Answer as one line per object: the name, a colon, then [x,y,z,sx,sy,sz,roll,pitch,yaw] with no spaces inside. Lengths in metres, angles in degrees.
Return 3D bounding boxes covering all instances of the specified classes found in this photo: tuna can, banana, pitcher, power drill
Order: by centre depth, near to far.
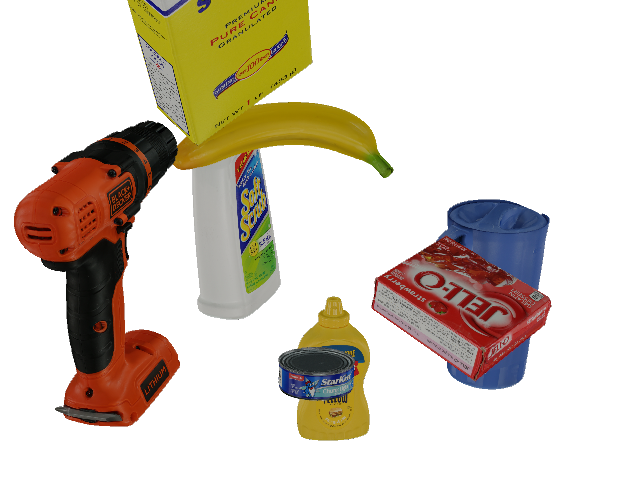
power drill: [-0.144,0.021,0.756,0.057,0.188,0.184,3,24,19]
banana: [-0.033,-0.090,0.923,0.197,0.069,0.037,0,-42,-17]
tuna can: [-0.005,0.149,1.193,0.086,0.034,0.086,1,13,0]
pitcher: [0.222,0.075,1.437,0.149,0.243,0.145,4,21,7]

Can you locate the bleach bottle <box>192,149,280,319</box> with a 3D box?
bleach bottle: [-0.098,-0.050,1.116,0.068,0.251,0.102,7,27,27]

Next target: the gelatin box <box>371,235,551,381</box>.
gelatin box: [0.089,0.040,0.682,0.089,0.030,0.073,34,45,31]

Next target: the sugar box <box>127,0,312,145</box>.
sugar box: [-0.053,-0.135,0.557,0.093,0.048,0.176,-39,-21,-17]

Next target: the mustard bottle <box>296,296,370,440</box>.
mustard bottle: [0.017,0.167,1.406,0.096,0.192,0.058,-1,16,-5]
